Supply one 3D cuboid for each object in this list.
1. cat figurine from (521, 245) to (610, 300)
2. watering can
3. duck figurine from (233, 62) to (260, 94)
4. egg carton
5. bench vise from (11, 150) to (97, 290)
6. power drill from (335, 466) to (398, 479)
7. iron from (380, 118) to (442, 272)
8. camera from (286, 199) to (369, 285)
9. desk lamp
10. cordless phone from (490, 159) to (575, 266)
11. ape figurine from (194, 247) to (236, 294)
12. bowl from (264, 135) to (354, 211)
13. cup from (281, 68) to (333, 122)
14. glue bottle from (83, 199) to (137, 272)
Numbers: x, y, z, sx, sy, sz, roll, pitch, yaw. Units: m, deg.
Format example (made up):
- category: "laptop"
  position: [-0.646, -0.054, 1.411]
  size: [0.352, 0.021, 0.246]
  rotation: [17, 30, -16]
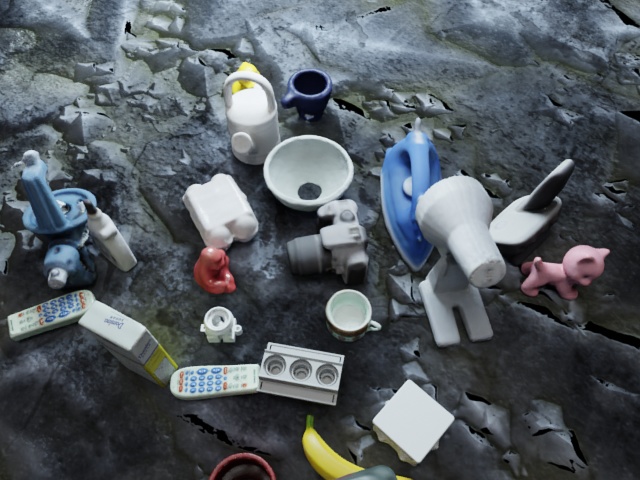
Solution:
- category: "cat figurine"
  position: [0.415, 0.046, 0.964]
  size: [0.127, 0.118, 0.067]
  rotation: [3, 58, 2]
- category: "watering can"
  position: [-0.129, -0.236, 1.092]
  size: [0.101, 0.194, 0.172]
  rotation: [-13, 59, -7]
- category: "duck figurine"
  position: [-0.152, -0.340, 1.220]
  size: [0.077, 0.086, 0.104]
  rotation: [-21, 60, -12]
- category: "egg carton"
  position: [-0.181, -0.051, 1.051]
  size: [0.107, 0.069, 0.150]
  rotation: [-26, 62, -15]
- category: "bench vise"
  position: [-0.428, -0.032, 0.951]
  size: [0.122, 0.220, 0.207]
  rotation: [-25, 61, -14]
- category: "power drill"
  position: [-0.010, 0.358, 0.717]
  size: [0.230, 0.208, 0.075]
  rotation: [-19, 60, -11]
- category: "iron"
  position: [0.175, -0.087, 1.032]
  size: [0.118, 0.141, 0.258]
  rotation: [0, 58, 0]
- category: "camera"
  position: [0.009, 0.004, 0.999]
  size: [0.137, 0.101, 0.143]
  rotation: [-9, 59, -5]
- category: "desk lamp"
  position: [0.227, 0.034, 0.914]
  size: [0.118, 0.214, 0.203]
  rotation: [-10, 59, -6]
- category: "cordless phone"
  position: [0.361, -0.055, 0.986]
  size: [0.094, 0.185, 0.148]
  rotation: [38, 66, 21]
- category: "ape figurine"
  position: [-0.181, 0.045, 0.979]
  size: [0.076, 0.092, 0.078]
  rotation: [13, 59, 8]
- category: "bowl"
  position: [-0.022, -0.114, 1.087]
  size: [0.167, 0.075, 0.167]
  rotation: [0, 58, 0]
- category: "cup"
  position: [-0.029, -0.284, 1.180]
  size: [0.118, 0.095, 0.091]
  rotation: [-37, 65, -20]
- category: "glue bottle"
  position: [-0.363, -0.014, 0.968]
  size: [0.078, 0.173, 0.037]
  rotation: [37, 65, 21]
